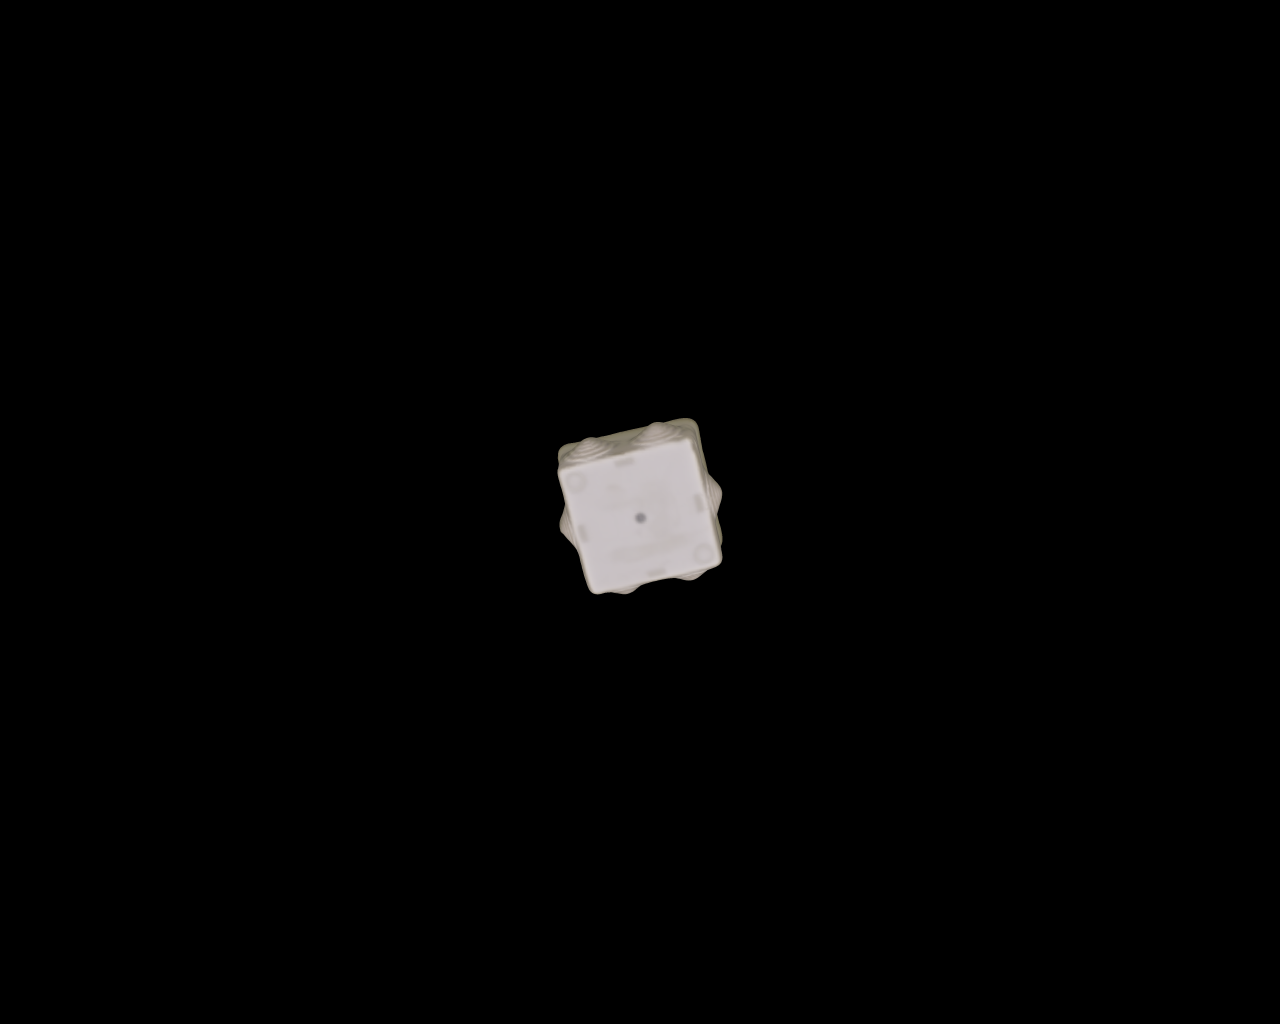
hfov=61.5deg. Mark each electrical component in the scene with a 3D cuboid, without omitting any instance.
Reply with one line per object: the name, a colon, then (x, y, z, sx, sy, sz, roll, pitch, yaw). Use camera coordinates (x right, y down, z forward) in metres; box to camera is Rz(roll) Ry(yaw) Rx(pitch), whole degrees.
electrical component: (0.001, -0.003, 0.650, 0.100, 0.099, 0.048, -13, 16, 4)
